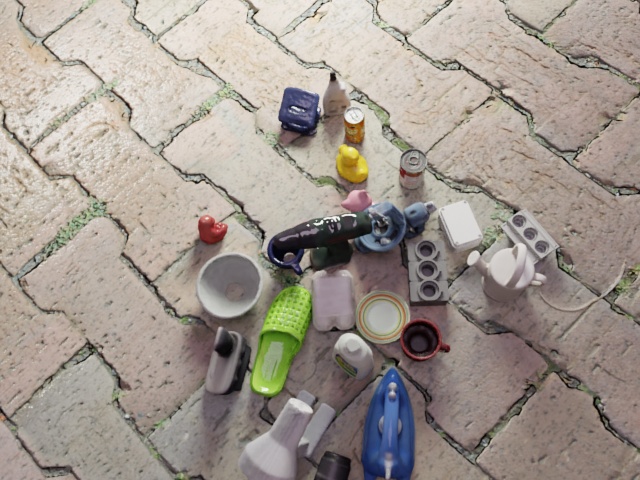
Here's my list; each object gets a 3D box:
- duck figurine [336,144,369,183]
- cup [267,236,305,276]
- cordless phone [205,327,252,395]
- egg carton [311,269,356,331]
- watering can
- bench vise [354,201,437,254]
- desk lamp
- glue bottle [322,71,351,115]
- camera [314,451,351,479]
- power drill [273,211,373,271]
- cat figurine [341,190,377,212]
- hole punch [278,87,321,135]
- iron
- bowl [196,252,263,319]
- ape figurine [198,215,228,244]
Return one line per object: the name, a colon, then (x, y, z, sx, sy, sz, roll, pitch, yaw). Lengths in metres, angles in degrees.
duck figurine: (0.083, -0.205, 1.495, 0.077, 0.086, 0.104, -36, 71, -8)
cup: (-0.072, 0.047, 1.413, 0.092, 0.095, 0.117, -31, 70, -6)
cordless phone: (-0.225, 0.272, 1.297, 0.094, 0.185, 0.147, 6, 71, 8)
egg carton: (0.033, 0.145, 1.382, 0.107, 0.069, 0.150, -6, 70, 3)
watering can: (0.427, 0.071, 1.308, 0.172, 0.194, 0.101, -6, 70, 3)
bench vise: (0.173, -0.060, 1.363, 0.207, 0.220, 0.121, -40, 72, -9)
desk lamp: (-0.067, 0.419, 1.215, 0.117, 0.214, 0.203, 28, 75, 14)
glue bottle: (0.041, -0.393, 1.520, 0.078, 0.173, 0.037, -5, 70, 3)
camera: (0.033, 0.534, 1.225, 0.143, 0.101, 0.137, 16, 72, 11)
power drill: (0.012, 0.005, 1.360, 0.229, 0.208, 0.075, -18, 69, -2)
cat figurine: (0.120, -0.086, 1.432, 0.127, 0.118, 0.067, 11, 72, 9)
hole punch: (-0.054, -0.350, 1.557, 0.108, 0.091, 0.101, 14, 72, 10)
iron: (0.152, 0.396, 1.243, 0.118, 0.141, 0.258, 3, 70, 6)
bowl: (-0.216, 0.118, 1.410, 0.167, 0.075, 0.167, -2, 70, 5)
ape figurine: (-0.282, -0.034, 1.462, 0.077, 0.092, 0.076, 37, 77, 16)
